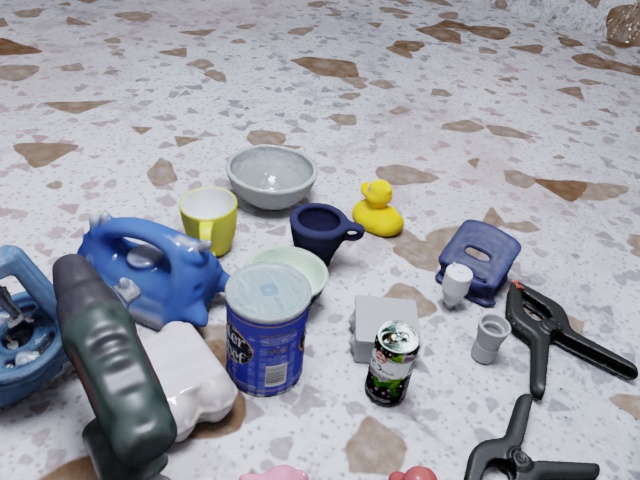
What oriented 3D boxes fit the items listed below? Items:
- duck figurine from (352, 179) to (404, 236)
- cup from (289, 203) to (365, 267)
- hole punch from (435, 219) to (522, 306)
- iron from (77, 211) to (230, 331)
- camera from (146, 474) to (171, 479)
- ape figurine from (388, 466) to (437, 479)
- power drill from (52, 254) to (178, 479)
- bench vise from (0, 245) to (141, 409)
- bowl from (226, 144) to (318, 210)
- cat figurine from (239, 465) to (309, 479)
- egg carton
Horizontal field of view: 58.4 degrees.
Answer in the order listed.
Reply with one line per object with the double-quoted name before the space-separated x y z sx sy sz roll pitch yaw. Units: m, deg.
"duck figurine" 0.107 -0.063 1.016 0.078 0.086 0.104 -26 48 -35
"cup" 0.008 0.003 0.907 0.117 0.095 0.091 7 38 0
"hole punch" 0.252 0.034 0.910 0.108 0.091 0.101 28 43 25
"iron" -0.251 0.023 0.803 0.257 0.141 0.119 18 39 14
"camera" -0.143 0.298 0.500 0.142 0.101 0.137 26 42 23
"ape figurine" 0.097 0.267 0.586 0.076 0.092 0.077 -13 42 -24
"power drill" -0.214 0.152 0.588 0.076 0.208 0.228 -20 45 -30
"bench vise" -0.320 0.075 0.661 0.121 0.220 0.208 23 41 20
"bowl" -0.088 -0.104 1.046 0.167 0.075 0.167 5 38 -3
"cat figurine" -0.019 0.269 0.543 0.127 0.118 0.067 34 45 30
"egg carton" -0.174 0.166 0.690 0.107 0.069 0.150 -22 46 -32
